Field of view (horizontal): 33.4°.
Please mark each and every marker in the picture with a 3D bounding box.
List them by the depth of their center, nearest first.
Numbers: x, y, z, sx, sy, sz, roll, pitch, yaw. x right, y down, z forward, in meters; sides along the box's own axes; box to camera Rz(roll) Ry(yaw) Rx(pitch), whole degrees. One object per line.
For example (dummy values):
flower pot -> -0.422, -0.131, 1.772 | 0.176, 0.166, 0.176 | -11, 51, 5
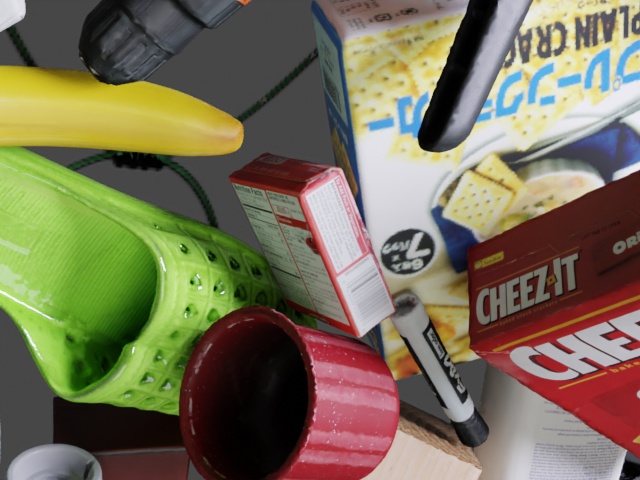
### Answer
marker -> 0.068, 0.076, 0.592 | 0.020, 0.020, 0.121 | -28, 126, 3

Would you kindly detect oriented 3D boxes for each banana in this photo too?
banana -> -0.135, -0.055, 0.498 | 0.197, 0.070, 0.037 | -7, 131, -30

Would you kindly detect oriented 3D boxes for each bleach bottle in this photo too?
bleach bottle -> 0.136, 0.172, 0.688 | 0.102, 0.068, 0.251 | 5, 105, -17

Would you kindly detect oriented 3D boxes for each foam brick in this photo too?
foam brick -> -0.120, 0.126, 0.634 | 0.078, 0.053, 0.051 | -1, 123, -14

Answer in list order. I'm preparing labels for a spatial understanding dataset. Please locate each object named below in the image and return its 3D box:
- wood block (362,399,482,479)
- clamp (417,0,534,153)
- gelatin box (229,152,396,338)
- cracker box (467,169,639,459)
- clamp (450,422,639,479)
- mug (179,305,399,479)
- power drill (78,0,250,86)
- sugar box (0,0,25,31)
wood block -> 0.006, 0.197, 0.644 | 0.091, 0.090, 0.206 | 25, 95, -5
clamp -> 0.093, -0.145, 0.465 | 0.209, 0.036, 0.164 | -27, 111, -16
gelatin box -> -0.004, 0.001, 0.559 | 0.030, 0.073, 0.089 | -33, 115, -23
cracker box -> 0.204, 0.049, 0.543 | 0.213, 0.072, 0.164 | 32, 137, -32
clamp -> 0.162, 0.173, 0.754 | 0.171, 0.039, 0.120 | 2, 122, -13
mug -> -0.014, 0.098, 0.553 | 0.081, 0.093, 0.117 | 17, 79, -48
power drill -> -0.079, -0.175, 0.443 | 0.184, 0.057, 0.187 | -42, 127, 8
sugar box -> -0.196, -0.155, 0.429 | 0.093, 0.048, 0.176 | -21, 125, -2
